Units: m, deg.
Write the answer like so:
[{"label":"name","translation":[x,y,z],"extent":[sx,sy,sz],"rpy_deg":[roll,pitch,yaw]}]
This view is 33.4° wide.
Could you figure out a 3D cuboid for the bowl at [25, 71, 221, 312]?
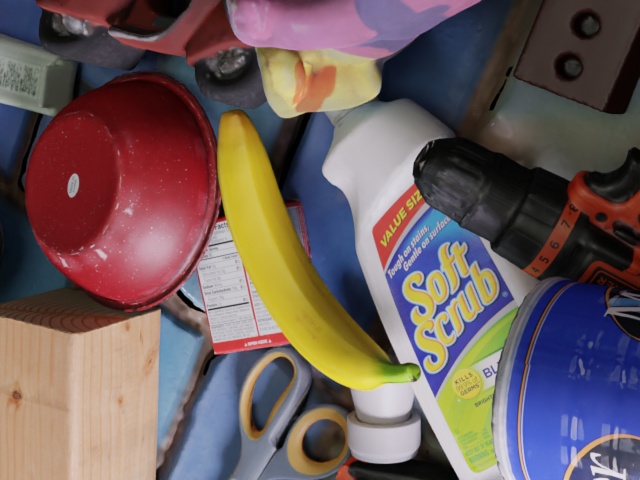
[{"label":"bowl","translation":[-0.141,-0.034,0.692],"extent":[0.162,0.055,0.162],"rpy_deg":[-3,85,36]}]

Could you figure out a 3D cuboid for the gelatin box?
[{"label":"gelatin box","translation":[-0.040,0.024,0.679],"extent":[0.073,0.030,0.089],"rpy_deg":[-12,90,30]}]

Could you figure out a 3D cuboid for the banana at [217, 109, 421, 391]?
[{"label":"banana","translation":[-0.012,0.015,0.619],"extent":[0.198,0.037,0.070],"rpy_deg":[54,126,19]}]

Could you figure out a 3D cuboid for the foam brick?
[{"label":"foam brick","translation":[0.142,-0.109,0.546],"extent":[0.053,0.051,0.078],"rpy_deg":[27,110,23]}]

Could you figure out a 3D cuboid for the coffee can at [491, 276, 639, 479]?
[{"label":"coffee can","translation":[0.160,0.075,0.464],"extent":[0.141,0.102,0.103],"rpy_deg":[8,102,35]}]

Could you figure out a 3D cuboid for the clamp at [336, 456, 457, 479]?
[{"label":"clamp","translation":[0.077,0.198,0.638],"extent":[0.172,0.039,0.120],"rpy_deg":[33,109,20]}]

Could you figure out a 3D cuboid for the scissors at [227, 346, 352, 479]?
[{"label":"scissors","translation":[-0.035,0.167,0.706],"extent":[0.096,0.016,0.202],"rpy_deg":[25,109,23]}]

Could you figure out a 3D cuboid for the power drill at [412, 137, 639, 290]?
[{"label":"power drill","translation":[0.155,-0.044,0.499],"extent":[0.184,0.057,0.188],"rpy_deg":[28,132,-1]}]

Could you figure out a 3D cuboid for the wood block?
[{"label":"wood block","translation":[-0.174,0.147,0.738],"extent":[0.091,0.090,0.206],"rpy_deg":[9,102,28]}]

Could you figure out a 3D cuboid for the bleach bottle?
[{"label":"bleach bottle","translation":[0.067,0.022,0.600],"extent":[0.103,0.068,0.251],"rpy_deg":[-34,79,19]}]
